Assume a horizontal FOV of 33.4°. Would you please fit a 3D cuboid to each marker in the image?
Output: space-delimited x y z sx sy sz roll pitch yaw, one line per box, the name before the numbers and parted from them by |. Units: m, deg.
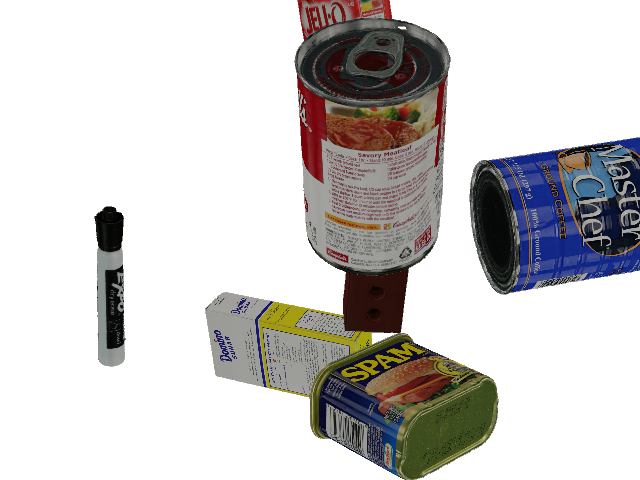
marker | -0.144 0.032 0.730 0.020 0.121 0.020 4 29 -3

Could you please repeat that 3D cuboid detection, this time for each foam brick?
foam brick | 0.049 0.036 0.953 0.053 0.078 0.051 3 24 -2

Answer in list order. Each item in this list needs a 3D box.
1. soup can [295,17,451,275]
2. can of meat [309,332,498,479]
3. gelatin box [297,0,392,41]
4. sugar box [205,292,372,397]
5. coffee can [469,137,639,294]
soup can | 0.025 -0.042 0.498 0.068 0.102 0.068 -2 42 1
can of meat | 0.058 0.111 0.720 0.101 0.057 0.084 -18 28 -39
gelatin box | 0.017 -0.149 0.746 0.030 0.073 0.089 -19 21 -24
sugar box | -0.032 0.115 1.128 0.176 0.093 0.048 12 34 25
coffee can | 0.195 -0.020 0.805 0.140 0.103 0.103 -9 1 -8
